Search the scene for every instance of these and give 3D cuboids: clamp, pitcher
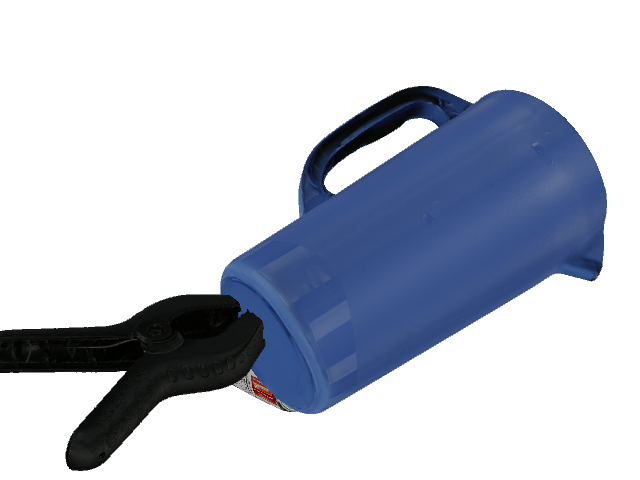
[{"bbox_3d":[-0.095,0.073,0.608,0.171,0.039,0.120,-14,40,-26],"label":"clamp"},{"bbox_3d":[0.053,0.000,0.701,0.242,0.145,0.149,-30,24,-25],"label":"pitcher"}]

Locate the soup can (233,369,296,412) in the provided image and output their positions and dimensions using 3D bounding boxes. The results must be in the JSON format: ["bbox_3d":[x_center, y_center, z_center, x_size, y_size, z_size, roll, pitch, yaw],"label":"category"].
[{"bbox_3d":[-0.050,0.093,0.882,0.102,0.068,0.068,21,13,37],"label":"soup can"}]
